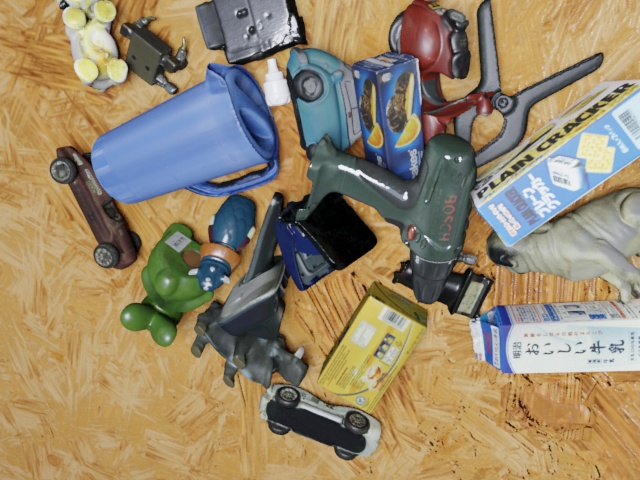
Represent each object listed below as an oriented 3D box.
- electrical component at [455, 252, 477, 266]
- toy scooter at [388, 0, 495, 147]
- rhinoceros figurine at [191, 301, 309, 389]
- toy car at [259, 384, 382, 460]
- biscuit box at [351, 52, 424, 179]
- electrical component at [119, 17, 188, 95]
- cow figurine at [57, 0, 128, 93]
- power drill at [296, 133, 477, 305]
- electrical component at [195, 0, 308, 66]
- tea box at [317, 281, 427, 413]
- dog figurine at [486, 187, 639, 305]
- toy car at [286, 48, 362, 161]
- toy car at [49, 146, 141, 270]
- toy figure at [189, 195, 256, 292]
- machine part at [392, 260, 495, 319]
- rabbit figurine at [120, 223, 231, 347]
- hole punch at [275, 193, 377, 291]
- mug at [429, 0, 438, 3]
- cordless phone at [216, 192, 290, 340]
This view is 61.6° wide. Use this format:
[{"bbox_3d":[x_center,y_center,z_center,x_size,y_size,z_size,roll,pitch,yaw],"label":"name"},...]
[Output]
[{"bbox_3d":[0.176,0.003,0.752,0.094,0.021,0.063,16,72,10],"label":"electrical component"},{"bbox_3d":[0.153,-0.202,0.658,0.075,0.135,0.183,-19,111,-30],"label":"toy scooter"},{"bbox_3d":[-0.109,0.167,0.828,0.190,0.112,0.073,29,127,14],"label":"rhinoceros figurine"},{"bbox_3d":[-0.002,0.290,0.865,0.202,0.056,0.073,19,114,7],"label":"toy car"},{"bbox_3d":[0.093,-0.128,0.684,0.059,0.063,0.202,-24,123,-18],"label":"biscuit box"},{"bbox_3d":[-0.234,-0.265,0.760,0.102,0.045,0.078,34,137,3],"label":"electrical component"},{"bbox_3d":[-0.321,-0.296,0.750,0.068,0.098,0.167,-14,101,-23],"label":"cow figurine"},{"bbox_3d":[0.078,-0.031,0.656,0.207,0.086,0.231,21,128,11],"label":"power drill"},{"bbox_3d":[-0.094,-0.298,0.715,0.134,0.058,0.114,-13,101,14],"label":"electrical component"},{"bbox_3d":[0.078,0.160,0.805,0.098,0.068,0.169,31,110,1],"label":"tea box"},{"bbox_3d":[0.332,-0.019,0.698,0.191,0.121,0.172,23,76,22],"label":"dog figurine"},{"bbox_3d":[0.016,-0.177,0.706,0.103,0.109,0.161,-15,112,-3],"label":"toy car"},{"bbox_3d":[-0.334,-0.050,0.815,0.053,0.089,0.202,-20,99,15],"label":"toy car"},{"bbox_3d":[-0.134,0.008,0.767,0.064,0.154,0.057,4,150,25],"label":"toy figure"},{"bbox_3d":[0.174,0.065,0.777,0.139,0.039,0.084,16,116,4],"label":"machine part"},{"bbox_3d":[-0.223,0.090,0.815,0.121,0.159,0.170,28,124,-8],"label":"rabbit figurine"},{"bbox_3d":[-0.002,-0.002,0.748,0.116,0.142,0.092,53,135,7],"label":"hole punch"},{"bbox_3d":[0.117,-0.340,0.635,0.081,0.107,0.109,-13,101,16],"label":"mug"},{"bbox_3d":[-0.079,0.033,0.756,0.089,0.147,0.184,14,111,-1],"label":"cordless phone"}]
